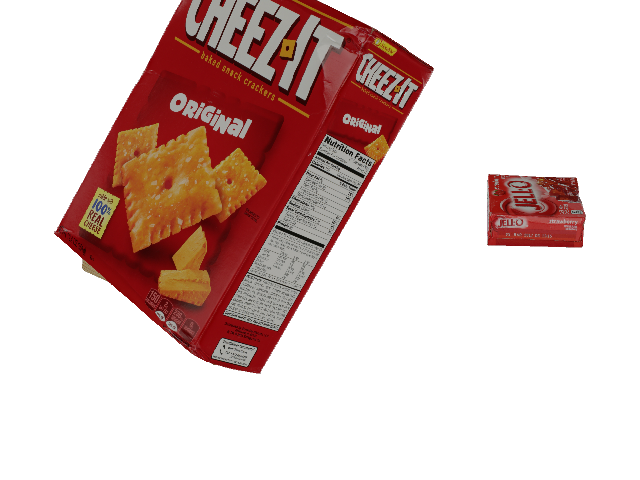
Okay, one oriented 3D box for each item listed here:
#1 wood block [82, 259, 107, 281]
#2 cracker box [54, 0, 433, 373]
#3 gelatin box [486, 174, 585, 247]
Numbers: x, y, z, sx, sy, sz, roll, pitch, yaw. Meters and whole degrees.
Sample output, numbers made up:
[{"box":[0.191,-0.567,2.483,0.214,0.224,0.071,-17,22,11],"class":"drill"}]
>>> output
[{"box":[-0.145,-0.030,1.118,0.090,0.091,0.205,22,30,22],"class":"wood block"},{"box":[-0.055,-0.052,0.659,0.164,0.214,0.072,35,9,39],"class":"cracker box"},{"box":[0.170,-0.025,0.850,0.073,0.030,0.089,3,24,8],"class":"gelatin box"}]
